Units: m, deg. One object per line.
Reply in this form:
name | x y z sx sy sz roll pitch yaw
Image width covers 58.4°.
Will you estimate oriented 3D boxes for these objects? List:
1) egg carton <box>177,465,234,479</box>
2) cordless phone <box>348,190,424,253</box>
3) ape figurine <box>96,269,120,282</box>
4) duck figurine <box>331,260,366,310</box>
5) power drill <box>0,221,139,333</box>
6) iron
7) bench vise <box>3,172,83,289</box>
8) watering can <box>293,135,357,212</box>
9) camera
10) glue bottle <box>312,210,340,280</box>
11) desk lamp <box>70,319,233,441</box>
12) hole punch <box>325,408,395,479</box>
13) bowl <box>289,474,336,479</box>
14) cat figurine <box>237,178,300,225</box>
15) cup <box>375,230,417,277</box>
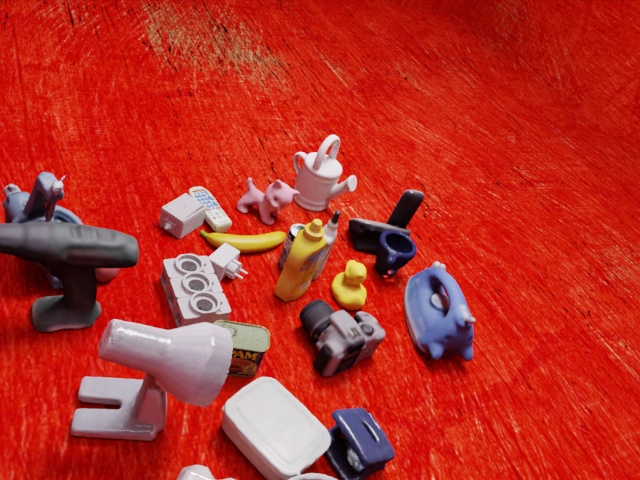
egg carton | -0.167 0.386 0.778 0.107 0.069 0.150 23 38 0
cordless phone | 0.159 -0.059 1.373 0.148 0.185 0.094 9 40 -17
ape figurine | -0.404 0.026 1.066 0.078 0.092 0.076 5 41 -22
duck figurine | 0.072 0.091 1.233 0.078 0.086 0.104 7 41 -19
power drill | -0.418 0.055 0.931 0.230 0.208 0.075 -4 45 -30
iron | 0.259 0.131 1.234 0.119 0.141 0.258 6 41 -20
bench vise | -0.500 -0.043 0.996 0.207 0.219 0.122 29 38 8
watering can | 0.011 -0.172 1.425 0.173 0.194 0.101 21 38 -2
camera | 0.036 0.170 1.110 0.144 0.101 0.136 -16 52 -39
glue bottle | 0.011 0.004 1.234 0.037 0.173 0.078 24 38 2
desk lamp | -0.247 0.201 0.840 0.204 0.213 0.117 8 40 -18
hole punch | 0.067 0.328 0.946 0.101 0.091 0.108 -12 50 -36
bowl | -0.010 0.425 0.807 0.168 0.074 0.167 14 39 -11
cat figurine | -0.119 -0.104 1.342 0.128 0.117 0.067 24 38 1
cup | 0.163 0.046 1.325 0.091 0.095 0.118 26 38 5
